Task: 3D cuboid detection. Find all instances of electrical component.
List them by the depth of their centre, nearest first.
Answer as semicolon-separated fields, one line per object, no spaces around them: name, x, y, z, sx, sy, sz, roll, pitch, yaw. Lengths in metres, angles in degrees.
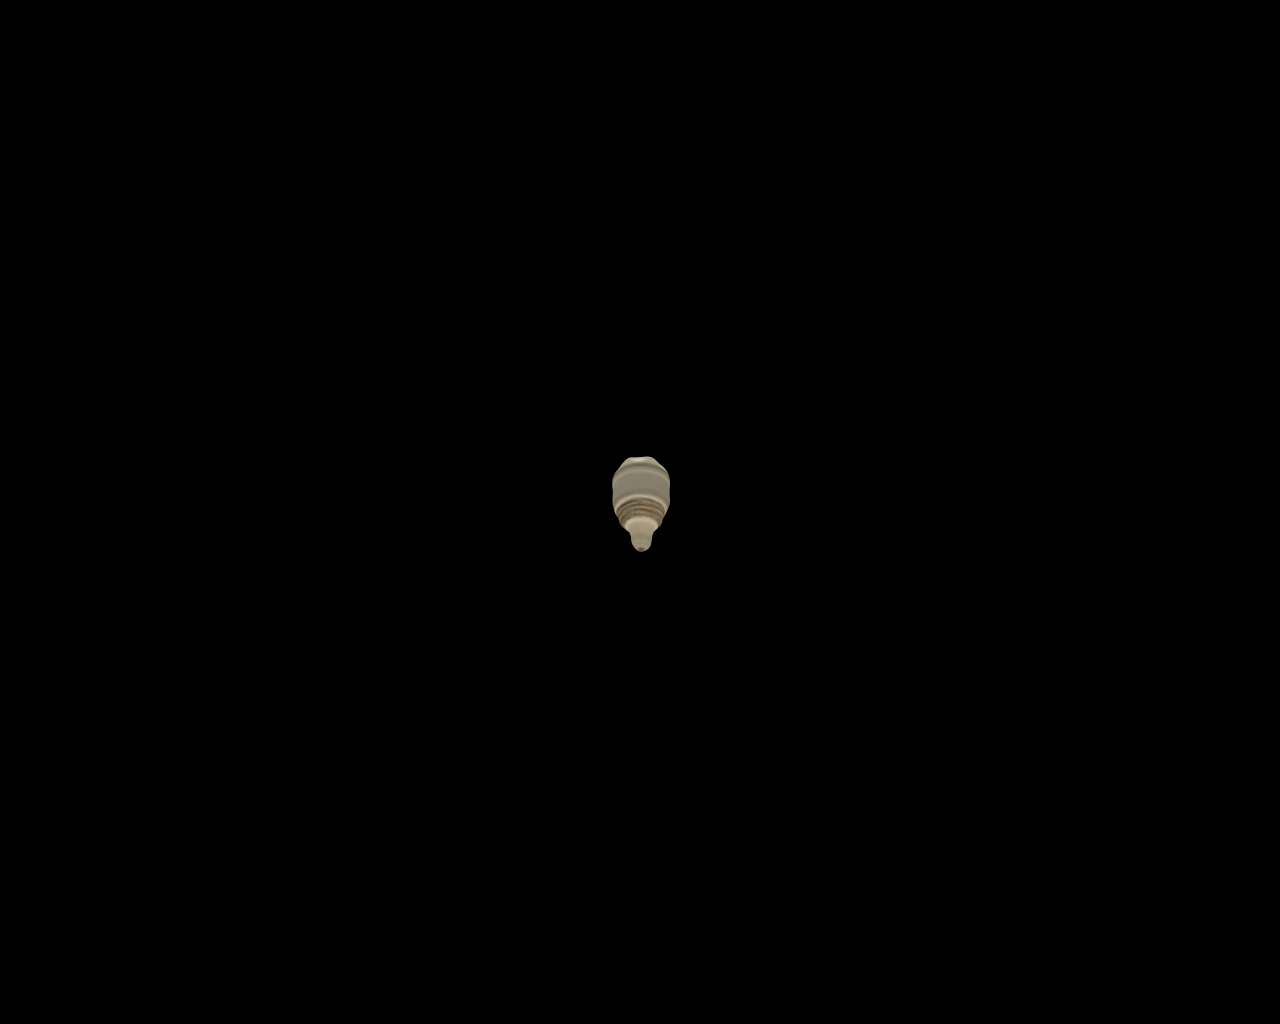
electrical component;0.001;-0.003;0.650;0.035;0.061;0.035;0;-34;0
